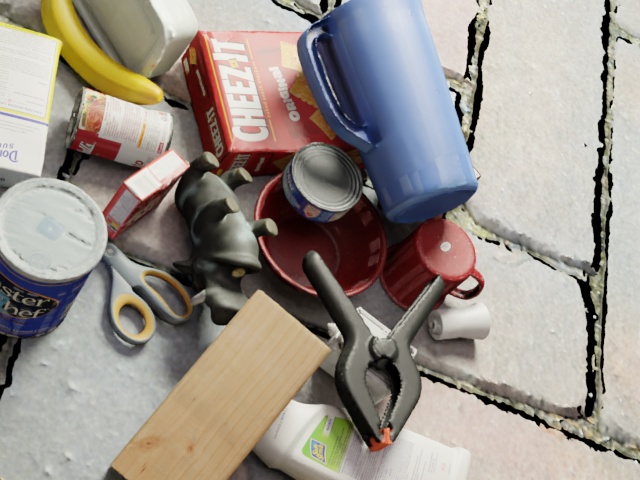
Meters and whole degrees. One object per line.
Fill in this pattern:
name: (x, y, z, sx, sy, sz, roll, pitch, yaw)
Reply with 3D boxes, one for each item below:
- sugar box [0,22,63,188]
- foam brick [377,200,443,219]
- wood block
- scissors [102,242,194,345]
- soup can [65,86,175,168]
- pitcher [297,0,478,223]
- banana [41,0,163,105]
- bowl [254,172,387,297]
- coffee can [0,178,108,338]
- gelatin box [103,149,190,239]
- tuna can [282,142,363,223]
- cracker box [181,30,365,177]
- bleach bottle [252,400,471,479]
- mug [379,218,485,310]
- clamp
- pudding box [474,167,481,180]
sugar box: (-0.329, -0.141, 1.114, 0.093, 0.048, 0.176, 13, 63, -20)
foam brick: (0.111, -0.053, 1.260, 0.078, 0.051, 0.053, 12, 89, 6)
wood block: (-0.093, 0.156, 0.997, 0.090, 0.091, 0.206, 40, 76, -2)
scissors: (-0.221, 0.031, 1.092, 0.202, 0.016, 0.096, 36, 56, -1)
soup can: (-0.214, -0.118, 1.144, 0.102, 0.069, 0.068, 15, 58, -20)
pitcher: (0.079, -0.145, 1.186, 0.149, 0.145, 0.243, -20, 77, 7)
banana: (-0.252, -0.212, 1.177, 0.198, 0.070, 0.037, 52, 34, 6)
bowl: (-0.008, 0.001, 1.192, 0.162, 0.055, 0.162, 12, 59, -21)
coffee can: (-0.266, 0.020, 0.997, 0.102, 0.141, 0.103, 12, 59, -21)
gelatin box: (-0.183, -0.048, 1.109, 0.030, 0.073, 0.089, 45, 41, 0)
tuna can: (0.002, -0.063, 1.174, 0.086, 0.034, 0.086, 12, 60, -21)
cracker box: (-0.038, -0.163, 1.256, 0.213, 0.072, 0.164, -5, 67, -28)
bleach bottle: (0.026, 0.213, 1.091, 0.250, 0.068, 0.102, 27, 55, -9)
mug: (0.137, 0.033, 1.232, 0.117, 0.082, 0.093, 31, 54, -9)
clamp: (0.050, 0.109, 1.096, 0.164, 0.036, 0.210, 16, 59, -17)
pudding box: (0.133, -0.096, 1.328, 0.089, 0.039, 0.113, -33, 84, -35)
